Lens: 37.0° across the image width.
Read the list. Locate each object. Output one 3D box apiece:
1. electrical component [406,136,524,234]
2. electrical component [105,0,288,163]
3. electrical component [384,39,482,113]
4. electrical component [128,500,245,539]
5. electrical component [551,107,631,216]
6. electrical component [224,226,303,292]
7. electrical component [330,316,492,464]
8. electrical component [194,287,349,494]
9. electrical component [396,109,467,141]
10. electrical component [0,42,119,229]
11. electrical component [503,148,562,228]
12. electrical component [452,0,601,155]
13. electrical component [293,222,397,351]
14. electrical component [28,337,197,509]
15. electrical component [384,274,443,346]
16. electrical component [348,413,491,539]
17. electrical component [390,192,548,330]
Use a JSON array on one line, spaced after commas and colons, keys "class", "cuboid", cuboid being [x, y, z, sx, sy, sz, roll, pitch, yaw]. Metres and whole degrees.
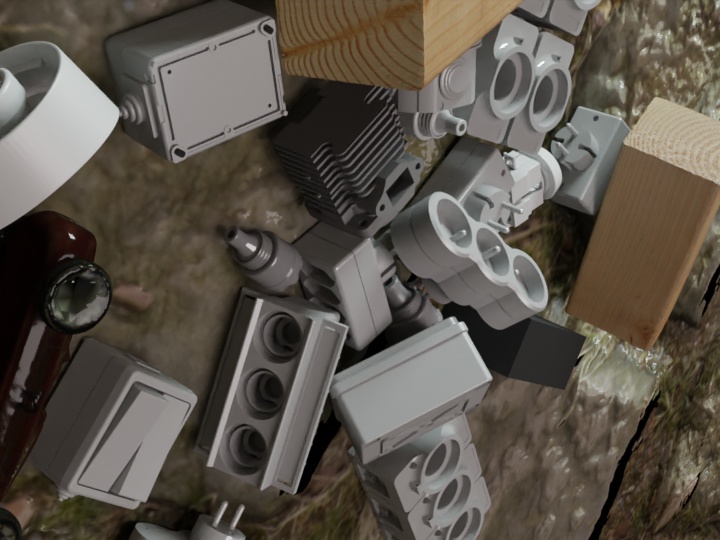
[{"class": "electrical component", "cuboid": [0.091, -0.050, 0.834, 0.083, 0.076, 0.047, -52, 140, -13]}, {"class": "electrical component", "cuboid": [-0.099, -0.107, 0.604, 0.096, 0.061, 0.061, -29, 130, -30]}, {"class": "electrical component", "cuboid": [0.042, -0.140, 0.726, 0.080, 0.080, 0.051, -24, 123, -40]}, {"class": "electrical component", "cuboid": [-0.106, 0.197, 0.761, 0.138, 0.052, 0.073, 30, 86, -52]}, {"class": "electrical component", "cuboid": [0.193, -0.104, 0.949, 0.076, 0.047, 0.083, 31, 85, -52]}, {"class": "electrical component", "cuboid": [-0.067, -0.011, 0.709, 0.061, 0.035, 0.035, 38, 80, -48]}, {"class": "electrical component", "cuboid": [0.036, 0.093, 0.807, 0.109, 0.056, 0.108, -26, 164, -7]}, {"class": "electrical component", "cuboid": [-0.057, 0.081, 0.744, 0.063, 0.079, 0.121, -10, 119, -71]}, {"class": "electrical component", "cuboid": [0.049, -0.109, 0.768, 0.035, 0.061, 0.035, -25, 127, -39]}, {"class": "electrical component", "cuboid": [-0.167, -0.061, 0.520, 0.099, 0.099, 0.064, -50, 133, -18]}, {"class": "electrical component", "cuboid": [0.135, -0.073, 0.901, 0.055, 0.048, 0.066, -33, 132, -24]}, {"class": "electrical component", "cuboid": [0.122, -0.188, 0.810, 0.105, 0.060, 0.186, 7, 104, -51]}, {"class": "electrical component", "cuboid": [0.000, 0.000, 0.781, 0.076, 0.047, 0.083, -41, 136, -27]}, {"class": "electrical component", "cuboid": [-0.152, 0.100, 0.649, 0.062, 0.061, 0.096, 36, 82, -51]}, {"class": "electrical component", "cuboid": [0.033, 0.030, 0.840, 0.048, 0.048, 0.062, -48, 130, -20]}, {"class": "electrical component", "cuboid": [0.058, 0.185, 0.936, 0.089, 0.062, 0.150, -44, 137, -25]}, {"class": "electrical component", "cuboid": [0.070, 0.002, 0.804, 0.138, 0.074, 0.052, 33, 42, -34]}]
